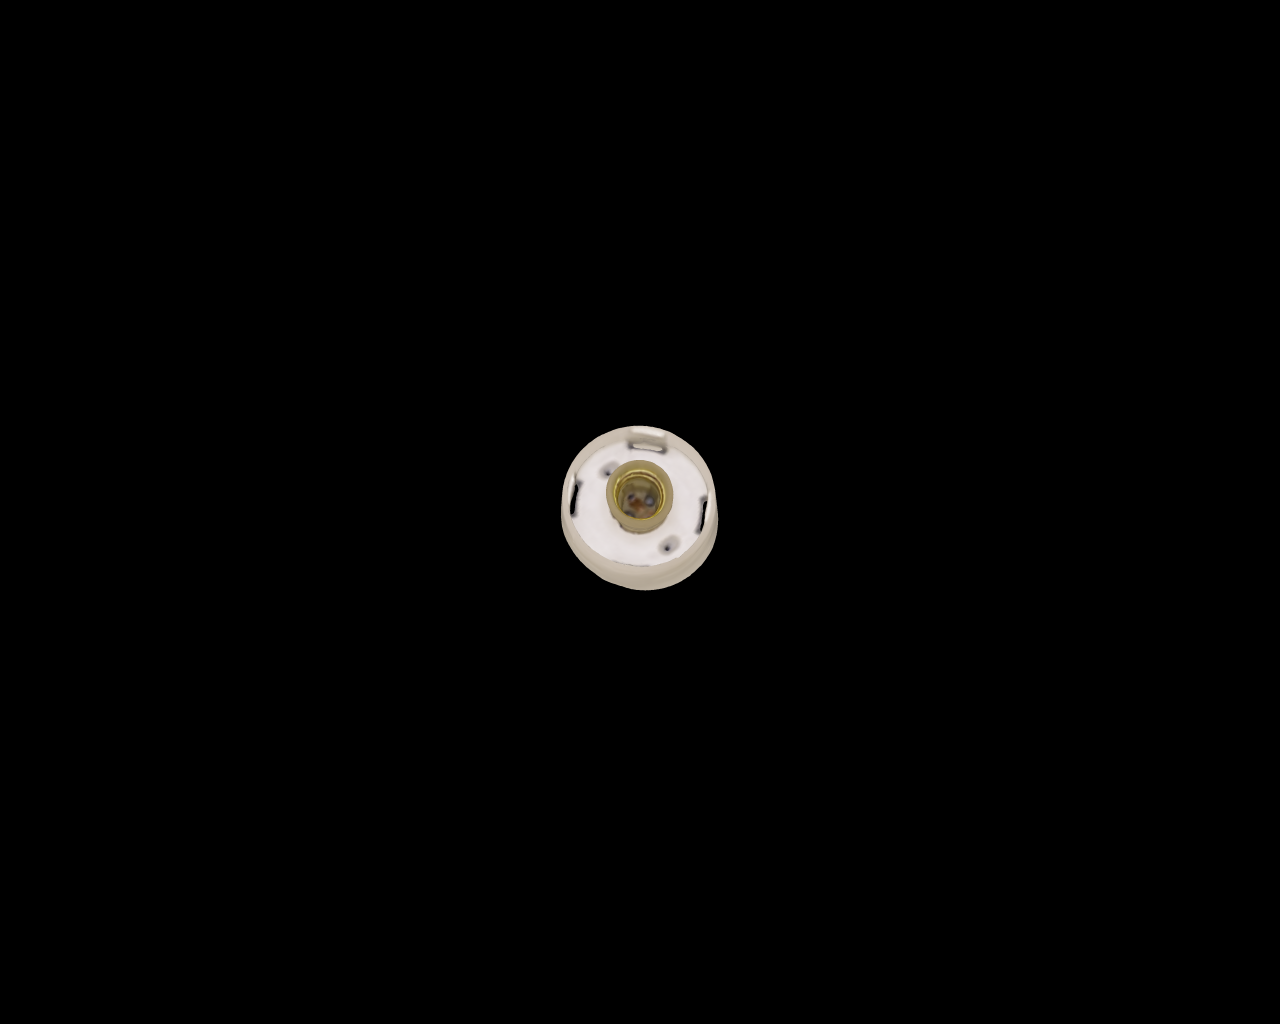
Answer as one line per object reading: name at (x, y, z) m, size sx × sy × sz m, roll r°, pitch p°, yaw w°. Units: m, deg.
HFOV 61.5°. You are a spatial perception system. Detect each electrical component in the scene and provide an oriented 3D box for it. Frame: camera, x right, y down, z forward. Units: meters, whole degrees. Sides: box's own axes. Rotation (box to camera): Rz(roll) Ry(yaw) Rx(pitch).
electrical component at (0.001, -0.003, 0.650) m, size 0.099 × 0.099 × 0.064 m, roll 0°, pitch -19°, yaw 0°
